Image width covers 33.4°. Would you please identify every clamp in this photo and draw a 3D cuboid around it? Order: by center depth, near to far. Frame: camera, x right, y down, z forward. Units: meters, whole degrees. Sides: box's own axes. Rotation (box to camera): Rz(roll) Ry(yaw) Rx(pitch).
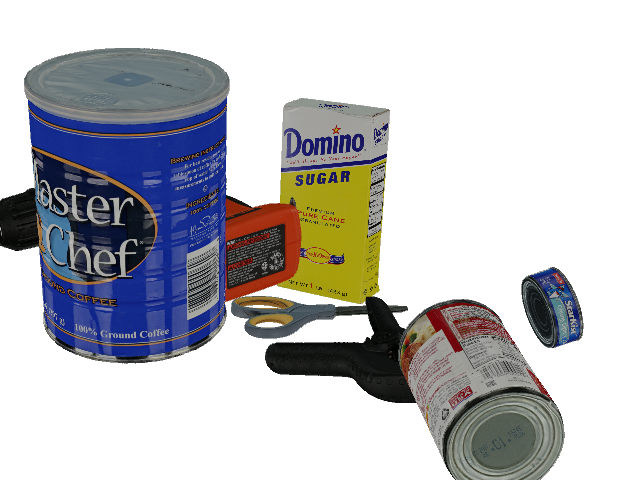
[{"bbox_3d":[0.038,0.090,0.813,0.120,0.039,0.172,-26,22,-22],"label":"clamp"}]

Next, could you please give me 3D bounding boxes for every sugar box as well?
[{"bbox_3d":[0.010,-0.037,0.980,0.093,0.176,0.048,10,21,25],"label":"sugar box"}]

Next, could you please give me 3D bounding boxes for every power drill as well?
[{"bbox_3d":[-0.119,-0.012,0.757,0.184,0.057,0.188,-20,31,-35],"label":"power drill"}]

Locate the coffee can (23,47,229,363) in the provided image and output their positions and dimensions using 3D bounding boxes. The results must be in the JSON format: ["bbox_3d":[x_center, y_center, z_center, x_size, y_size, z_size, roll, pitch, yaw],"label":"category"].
[{"bbox_3d":[-0.100,-0.021,0.570,0.103,0.140,0.103,2,26,-1],"label":"coffee can"}]

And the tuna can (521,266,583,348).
[{"bbox_3d":[0.255,0.075,1.180,0.033,0.086,0.086,-18,3,-9],"label":"tuna can"}]

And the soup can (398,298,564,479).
[{"bbox_3d":[0.088,0.086,0.600,0.068,0.068,0.102,0,24,-10],"label":"soup can"}]

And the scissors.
[{"bbox_3d":[-0.001,0.087,1.190,0.201,0.016,0.096,4,22,0],"label":"scissors"}]
